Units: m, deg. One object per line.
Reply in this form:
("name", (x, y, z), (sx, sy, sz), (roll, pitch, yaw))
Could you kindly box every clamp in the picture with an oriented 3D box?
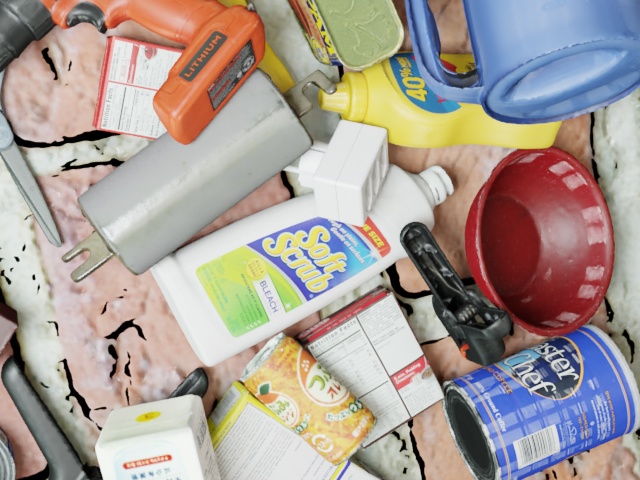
("clamp", (-0.172, 0.193, 0.865), (0.164, 0.036, 0.210), (-1, 97, -17))
("clamp", (0.124, 0.064, 0.872), (0.039, 0.120, 0.171), (-35, 142, 0))

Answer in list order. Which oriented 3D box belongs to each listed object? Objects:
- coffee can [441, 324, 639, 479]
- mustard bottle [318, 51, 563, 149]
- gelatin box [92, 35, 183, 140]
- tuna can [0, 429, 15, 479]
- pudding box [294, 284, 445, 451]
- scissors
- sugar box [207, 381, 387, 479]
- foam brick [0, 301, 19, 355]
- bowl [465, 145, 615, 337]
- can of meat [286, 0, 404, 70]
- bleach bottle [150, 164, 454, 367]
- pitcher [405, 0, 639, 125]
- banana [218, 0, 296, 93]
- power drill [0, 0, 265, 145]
("coffee can", (0.190, 0.145, 0.924), (0.140, 0.103, 0.103), (-20, 103, -12))
("mustard bottle", (0.093, -0.115, 0.864), (0.191, 0.096, 0.058), (-2, 138, -14))
("gelatin box", (-0.128, -0.115, 0.833), (0.089, 0.030, 0.073), (9, 97, -18))
("tuna can", (-0.282, 0.180, 0.832), (0.086, 0.034, 0.086), (-2, 99, -15))
("pudding box", (0.044, 0.109, 0.912), (0.090, 0.039, 0.113), (-30, 103, -8))
("scissors", (-0.263, -0.083, 0.808), (0.096, 0.016, 0.202), (-12, 101, -12))
("sugar box", (-0.025, 0.205, 0.904), (0.176, 0.048, 0.093), (37, 88, -20))
("foam brick", (-0.275, 0.061, 0.807), (0.078, 0.051, 0.053), (33, 89, -18))
("bowl", (0.176, 0.002, 0.908), (0.161, 0.055, 0.162), (4, 83, -34))
("can of meat", (0.013, -0.185, 0.834), (0.057, 0.084, 0.102), (-29, 105, -10))
("bleach bottle", (-0.006, 0.001, 0.870), (0.250, 0.068, 0.102), (-29, 101, -13))
("pitcher", (0.151, -0.217, 0.809), (0.148, 0.145, 0.243), (4, 66, -41))
("banana", (-0.064, -0.192, 0.831), (0.069, 0.037, 0.198), (-9, 104, 4))
("power drill", (-0.148, -0.151, 0.765), (0.188, 0.057, 0.184), (37, 80, 13))
